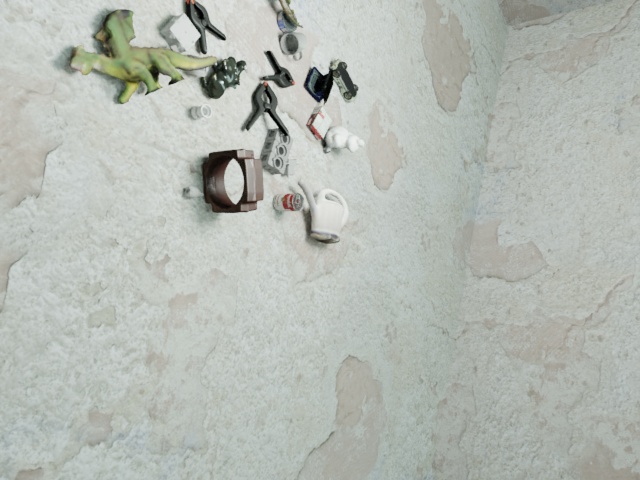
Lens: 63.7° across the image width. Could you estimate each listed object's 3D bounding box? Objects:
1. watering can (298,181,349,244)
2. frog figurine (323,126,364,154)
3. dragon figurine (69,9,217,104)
[{"bbox_3d":[0.006,-0.105,2.081,0.345,0.104,0.226,18,76,-51],"label":"watering can"},{"bbox_3d":[0.101,-0.424,2.162,0.138,0.159,0.122,-12,99,-50],"label":"frog figurine"},{"bbox_3d":[-0.501,-0.532,1.443,0.417,0.122,0.240,-40,112,-34],"label":"dragon figurine"}]
